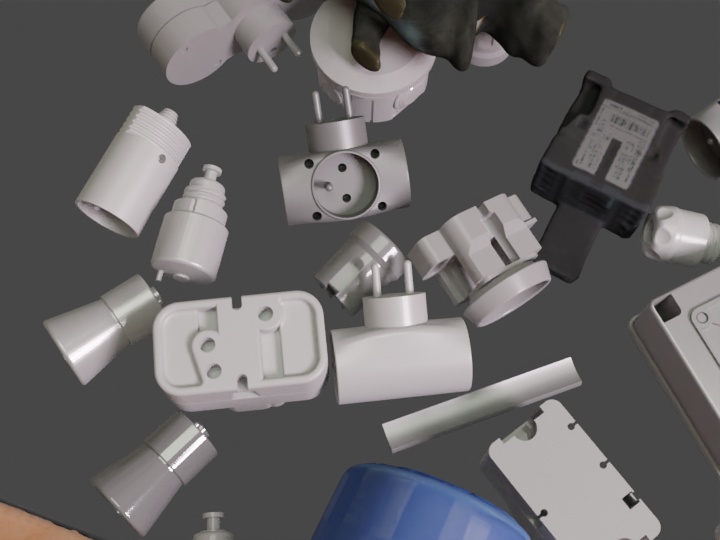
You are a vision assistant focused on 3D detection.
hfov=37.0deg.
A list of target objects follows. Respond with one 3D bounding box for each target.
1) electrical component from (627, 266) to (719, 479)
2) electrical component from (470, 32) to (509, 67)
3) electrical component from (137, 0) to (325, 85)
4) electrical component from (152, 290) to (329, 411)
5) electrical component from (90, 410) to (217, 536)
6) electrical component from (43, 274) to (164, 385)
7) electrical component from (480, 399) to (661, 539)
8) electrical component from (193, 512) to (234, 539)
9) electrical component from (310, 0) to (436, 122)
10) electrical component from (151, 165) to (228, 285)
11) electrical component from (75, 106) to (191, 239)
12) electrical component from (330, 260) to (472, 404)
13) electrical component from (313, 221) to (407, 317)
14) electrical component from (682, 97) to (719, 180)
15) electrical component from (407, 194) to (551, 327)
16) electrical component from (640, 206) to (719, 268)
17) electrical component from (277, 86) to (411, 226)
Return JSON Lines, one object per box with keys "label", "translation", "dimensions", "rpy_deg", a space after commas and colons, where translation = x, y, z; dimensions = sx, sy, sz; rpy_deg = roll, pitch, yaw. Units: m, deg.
{"label": "electrical component", "translation": [0.232, 0.048, 0.622], "dimensions": [0.109, 0.056, 0.108], "rpy_deg": [-25, 73, -9]}
{"label": "electrical component", "translation": [0.083, -0.161, 0.700], "dimensions": [0.040, 0.046, 0.040], "rpy_deg": [0, 71, 0]}
{"label": "electrical component", "translation": [-0.067, -0.160, 0.696], "dimensions": [0.138, 0.052, 0.073], "rpy_deg": [-33, 75, -11]}
{"label": "electrical component", "translation": [-0.067, 0.049, 0.620], "dimensions": [0.095, 0.059, 0.053], "rpy_deg": [-6, 72, -2]}
{"label": "electrical component", "translation": [-0.113, 0.112, 0.608], "dimensions": [0.044, 0.044, 0.065], "rpy_deg": [43, 71, 13]}
{"label": "electrical component", "translation": [-0.147, 0.032, 0.636], "dimensions": [0.065, 0.044, 0.044], "rpy_deg": [-33, 74, -16]}
{"label": "electrical component", "translation": [0.113, 0.125, 0.596], "dimensions": [0.050, 0.055, 0.089], "rpy_deg": [-36, 75, -12]}
{"label": "electrical component", "translation": [-0.080, 0.172, 0.587], "dimensions": [0.040, 0.040, 0.078], "rpy_deg": [-3, 71, -1]}
{"label": "electrical component", "translation": [0.009, -0.139, 0.689], "dimensions": [0.080, 0.051, 0.080], "rpy_deg": [0, 71, 0]}
{"label": "electrical component", "translation": [-0.100, -0.027, 0.656], "dimensions": [0.040, 0.040, 0.078], "rpy_deg": [12, 70, 4]}
{"label": "electrical component", "translation": [-0.137, -0.065, 0.667], "dimensions": [0.043, 0.043, 0.081], "rpy_deg": [25, 73, 8]}
{"label": "electrical component", "translation": [0.021, 0.034, 0.621], "dimensions": [0.077, 0.043, 0.079], "rpy_deg": [-5, 92, -5]}
{"label": "electrical component", "translation": [0.000, 0.000, 0.648], "dimensions": [0.040, 0.040, 0.046], "rpy_deg": [43, 82, 13]}
{"label": "electrical component", "translation": [0.257, -0.078, 0.673], "dimensions": [0.077, 0.044, 0.079], "rpy_deg": [-28, 74, -10]}
{"label": "electrical component", "translation": [0.076, -0.004, 0.638], "dimensions": [0.078, 0.058, 0.057], "rpy_deg": [-25, 75, -27]}
{"label": "electrical component", "translation": [0.206, -0.018, 0.658], "dimensions": [0.061, 0.035, 0.035], "rpy_deg": [12, 71, -6]}
{"label": "electrical component", "translation": [-0.013, -0.072, 0.660], "dimensions": [0.077, 0.044, 0.079], "rpy_deg": [-9, 101, -3]}
